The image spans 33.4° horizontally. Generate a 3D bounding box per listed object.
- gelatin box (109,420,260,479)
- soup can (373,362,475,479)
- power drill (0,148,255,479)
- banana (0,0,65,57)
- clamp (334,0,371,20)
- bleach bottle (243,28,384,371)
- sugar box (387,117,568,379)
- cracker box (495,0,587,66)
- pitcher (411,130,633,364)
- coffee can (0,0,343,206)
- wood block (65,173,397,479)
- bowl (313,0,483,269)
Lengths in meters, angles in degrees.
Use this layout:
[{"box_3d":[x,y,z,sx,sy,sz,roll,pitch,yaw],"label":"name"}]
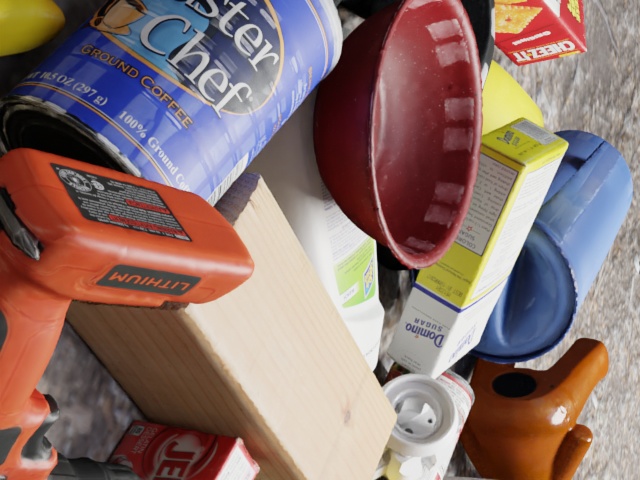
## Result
[{"box_3d":[-0.084,0.138,0.546,0.089,0.073,0.030,-59,137,-35],"label":"gelatin box"},{"box_3d":[0.065,0.147,0.781,0.102,0.069,0.068,-62,140,-32],"label":"soup can"},{"box_3d":[-0.108,0.062,0.433,0.184,0.057,0.188,14,116,-50],"label":"power drill"},{"box_3d":[-0.174,-0.061,0.428,0.197,0.037,0.069,-57,154,-36],"label":"banana"},{"box_3d":[0.006,-0.175,0.690,0.171,0.039,0.120,-45,123,-43],"label":"clamp"},{"box_3d":[-0.004,0.001,0.668,0.102,0.068,0.251,-35,123,-50],"label":"bleach bottle"},{"box_3d":[0.109,0.007,0.746,0.093,0.048,0.176,-25,143,-56],"label":"sugar box"},{"box_3d":[0.139,-0.253,0.838,0.213,0.072,0.164,25,61,-55],"label":"cracker box"},{"box_3d":[0.189,-0.015,0.894,0.242,0.149,0.145,-40,123,-52],"label":"pitcher"},{"box_3d":[-0.069,-0.072,0.504,0.140,0.103,0.102,-52,135,-28],"label":"coffee can"},{"box_3d":[-0.043,0.067,0.589,0.090,0.090,0.206,-62,139,-34],"label":"wood block"},{"box_3d":[0.041,-0.066,0.613,0.161,0.055,0.162,-20,113,-59],"label":"bowl"}]
